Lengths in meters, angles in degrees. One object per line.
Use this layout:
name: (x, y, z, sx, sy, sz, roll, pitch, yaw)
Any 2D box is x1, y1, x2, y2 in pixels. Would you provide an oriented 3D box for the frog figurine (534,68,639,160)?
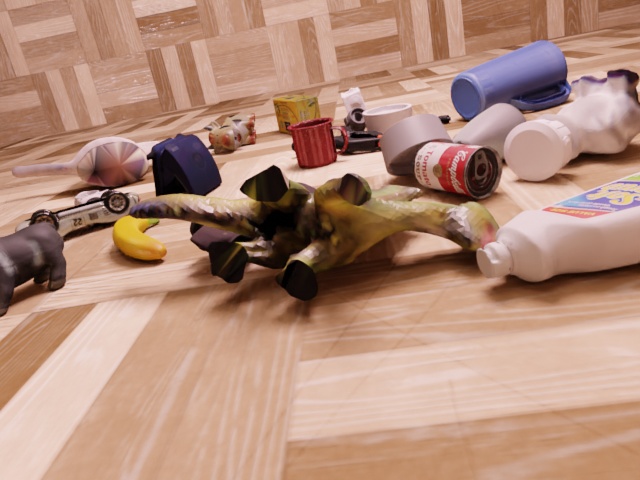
frog figurine: (0.379, -0.156, 0.747, 0.159, 0.121, 0.139, -50, 36, -1)

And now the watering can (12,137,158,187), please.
watering can: (-0.543, -0.180, 1.224, 0.350, 0.102, 0.226, -18, 22, -22)

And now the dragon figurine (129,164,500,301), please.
dragon figurine: (0.002, -0.029, 0.586, 0.411, 0.121, 0.244, 12, 15, 33)
